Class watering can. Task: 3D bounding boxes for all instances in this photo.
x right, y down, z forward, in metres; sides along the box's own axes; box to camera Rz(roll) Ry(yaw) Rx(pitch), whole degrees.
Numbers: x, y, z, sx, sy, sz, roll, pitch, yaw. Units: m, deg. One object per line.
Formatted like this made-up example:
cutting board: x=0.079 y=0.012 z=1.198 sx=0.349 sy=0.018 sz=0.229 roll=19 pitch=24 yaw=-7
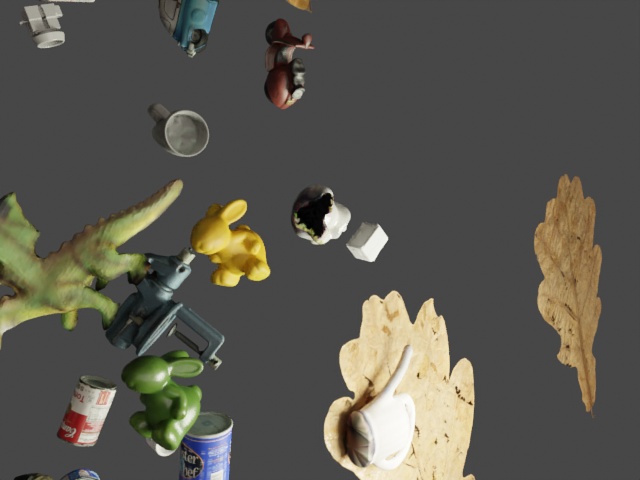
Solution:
watering can: x=0.170 y=0.464 z=1.380 sx=0.225 sy=0.104 sz=0.345 roll=-8 pitch=102 yaw=-37

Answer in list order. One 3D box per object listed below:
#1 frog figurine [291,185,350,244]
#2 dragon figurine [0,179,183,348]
frog figurine: x=0.004 y=-0.060 z=1.198 sx=0.160 sy=0.122 sz=0.137 roll=-19 pitch=103 yaw=-73
dragon figurine: x=-0.416 y=0.018 z=0.825 sx=0.239 sy=0.123 sz=0.415 roll=40 pitch=72 yaw=-41
